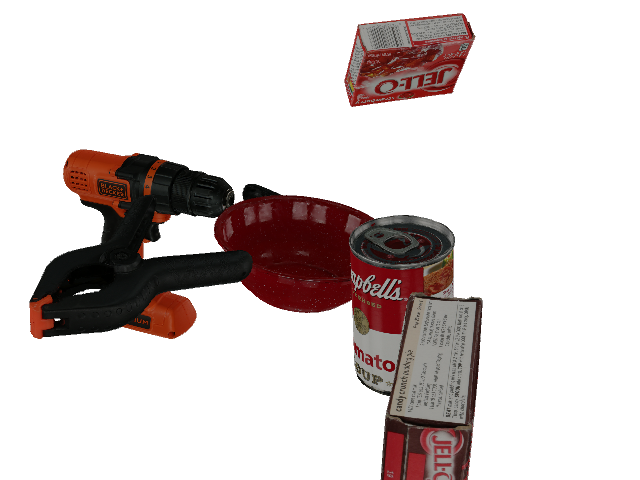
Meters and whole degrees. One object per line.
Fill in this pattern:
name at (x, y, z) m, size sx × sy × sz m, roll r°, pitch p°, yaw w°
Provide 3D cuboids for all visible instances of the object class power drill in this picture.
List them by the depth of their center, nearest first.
power drill at (-0.168, 0.004, 1.078) m, size 0.185 × 0.188 × 0.057 m, roll 13°, pitch 29°, yaw 22°

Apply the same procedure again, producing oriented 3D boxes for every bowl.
bowl at (-0.016, 0.018, 0.949) m, size 0.162 × 0.055 × 0.162 m, roll 6°, pitch 27°, yaw -3°

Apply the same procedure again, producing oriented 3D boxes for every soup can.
soup can at (0.054, 0.043, 0.705) m, size 0.068 × 0.102 × 0.068 m, roll -2°, pitch 28°, yaw 1°

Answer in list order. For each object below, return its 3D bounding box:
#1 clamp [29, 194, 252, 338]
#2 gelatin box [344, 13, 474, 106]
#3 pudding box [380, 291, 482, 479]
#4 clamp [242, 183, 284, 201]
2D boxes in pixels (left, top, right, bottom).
clamp at (-0.149, 0.018, 0.794) m, size 0.171 × 0.039 × 0.120 m, roll -21°, pitch 38°, yaw -37°
gelatin box at (0.068, -0.140, 0.834) m, size 0.089 × 0.030 × 0.073 m, roll -8°, pitch -25°, yaw -12°
pudding box at (0.048, 0.087, 0.471) m, size 0.039 × 0.090 × 0.113 m, roll 7°, pitch 25°, yaw 6°
clamp at (0.010, -0.006, 1.185) m, size 0.210 × 0.036 × 0.164 m, roll 15°, pitch 20°, yaw -5°
